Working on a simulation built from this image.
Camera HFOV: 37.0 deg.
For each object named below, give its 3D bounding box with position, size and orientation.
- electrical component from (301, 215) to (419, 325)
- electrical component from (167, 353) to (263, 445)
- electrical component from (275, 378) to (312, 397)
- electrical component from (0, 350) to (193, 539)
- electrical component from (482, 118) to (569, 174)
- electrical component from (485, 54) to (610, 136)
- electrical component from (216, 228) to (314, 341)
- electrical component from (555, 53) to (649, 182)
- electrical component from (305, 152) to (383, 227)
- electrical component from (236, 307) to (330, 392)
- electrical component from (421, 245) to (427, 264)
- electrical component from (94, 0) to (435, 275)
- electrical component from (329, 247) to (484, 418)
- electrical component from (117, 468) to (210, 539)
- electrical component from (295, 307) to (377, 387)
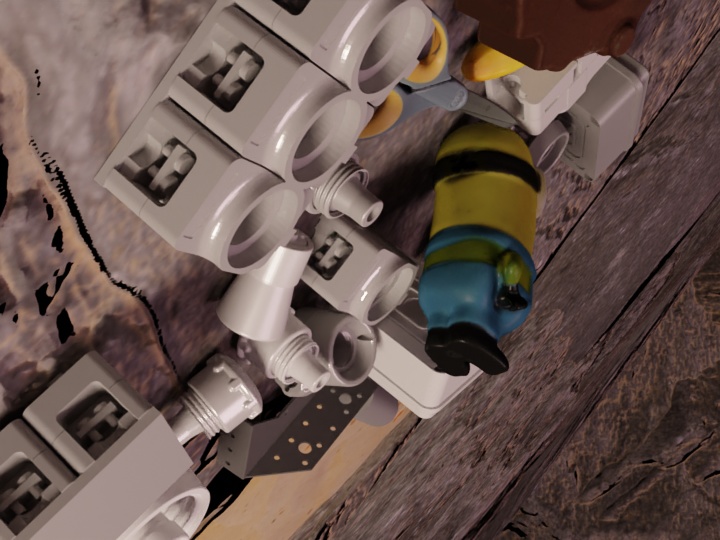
[{"bbox_3d":[0.000,0.000,0.726,0.050,0.056,0.089,-53,160,6],"label":"electrical component"},{"bbox_3d":[-0.097,0.088,0.691,0.062,0.048,0.048,-38,158,-14],"label":"electrical component"},{"bbox_3d":[-0.036,0.072,0.808,0.061,0.035,0.035,-22,146,-56],"label":"electrical component"},{"bbox_3d":[-0.171,0.122,0.566,0.150,0.062,0.089,-44,159,-17],"label":"electrical component"},{"bbox_3d":[0.124,-0.102,0.812,0.066,0.055,0.048,-58,159,18],"label":"electrical component"},{"bbox_3d":[0.135,-0.147,0.764,0.089,0.050,0.055,-47,160,-8],"label":"electrical component"},{"bbox_3d":[-0.054,0.004,0.640,0.044,0.044,0.065,-16,136,-58],"label":"electrical component"},{"bbox_3d":[0.177,-0.131,0.843,0.057,0.078,0.113,-45,160,-8],"label":"electrical component"},{"bbox_3d":[-0.015,-0.049,0.597,0.048,0.062,0.048,-43,159,-21],"label":"electrical component"},{"bbox_3d":[-0.047,0.055,0.711,0.048,0.062,0.048,-42,158,-22],"label":"electrical component"},{"bbox_3d":[0.072,-0.011,0.883,0.040,0.040,0.078,-41,158,-24],"label":"electrical component"},{"bbox_3d":[-0.038,-0.077,0.500,0.150,0.062,0.089,-53,160,8],"label":"electrical component"},{"bbox_3d":[0.036,0.046,0.802,0.078,0.113,0.057,-35,152,-37],"label":"electrical component"},{"bbox_3d":[-0.146,0.168,0.701,0.108,0.060,0.108,-43,159,-21],"label":"electrical component"},{"bbox_3d":[-0.022,0.055,0.754,0.055,0.047,0.055,-3,94,-48],"label":"electrical component"}]
